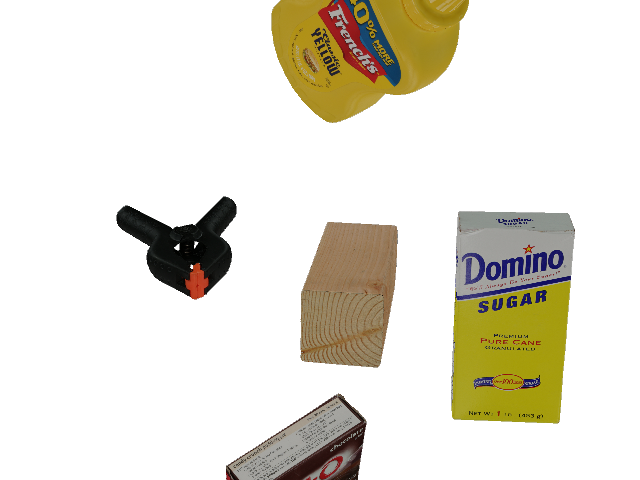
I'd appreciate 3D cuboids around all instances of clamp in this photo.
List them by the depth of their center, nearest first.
[{"bbox_3d":[-0.120,0.001,1.026,0.120,0.039,0.172,-16,33,-17],"label":"clamp"}]

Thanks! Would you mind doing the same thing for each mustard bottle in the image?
[{"bbox_3d":[0.038,-0.139,0.693,0.058,0.096,0.192,-29,8,-26],"label":"mustard bottle"}]

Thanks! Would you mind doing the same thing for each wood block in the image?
[{"bbox_3d":[0.037,0.058,1.244,0.091,0.090,0.206,4,23,7],"label":"wood block"}]

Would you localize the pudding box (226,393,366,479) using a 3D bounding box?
[{"bbox_3d":[-0.020,0.181,0.829,0.113,0.090,0.039,-31,58,-27],"label":"pudding box"}]

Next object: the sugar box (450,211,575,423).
[{"bbox_3d":[0.157,0.065,0.885,0.093,0.176,0.048,1,24,5],"label":"sugar box"}]
